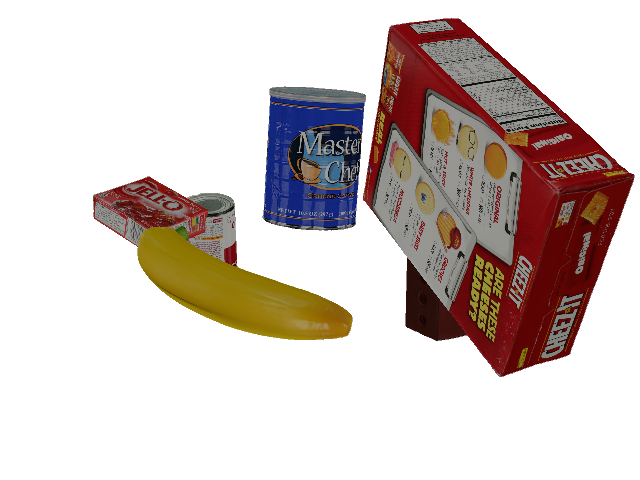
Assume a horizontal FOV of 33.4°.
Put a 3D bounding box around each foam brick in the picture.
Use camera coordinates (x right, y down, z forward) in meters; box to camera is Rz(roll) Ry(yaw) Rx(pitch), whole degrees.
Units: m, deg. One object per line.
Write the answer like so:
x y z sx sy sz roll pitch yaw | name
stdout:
0.119 0.052 1.049 0.051 0.078 0.053 -11 19 -33 | foam brick

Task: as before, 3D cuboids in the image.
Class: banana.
-0.066 0.024 0.698 0.069 0.037 0.198 -20 32 -35 | banana

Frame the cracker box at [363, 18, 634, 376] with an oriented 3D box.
0.116 -0.037 0.768 0.072 0.164 0.214 -13 44 -23 | cracker box

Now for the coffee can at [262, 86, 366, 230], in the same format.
-0.007 -0.090 1.143 0.103 0.140 0.103 4 12 -1 | coffee can

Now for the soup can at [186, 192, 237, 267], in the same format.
-0.138 0.000 1.322 0.068 0.102 0.068 0 26 0 | soup can

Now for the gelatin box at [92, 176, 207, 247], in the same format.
-0.167 -0.027 1.047 0.089 0.030 0.073 30 35 31 | gelatin box
